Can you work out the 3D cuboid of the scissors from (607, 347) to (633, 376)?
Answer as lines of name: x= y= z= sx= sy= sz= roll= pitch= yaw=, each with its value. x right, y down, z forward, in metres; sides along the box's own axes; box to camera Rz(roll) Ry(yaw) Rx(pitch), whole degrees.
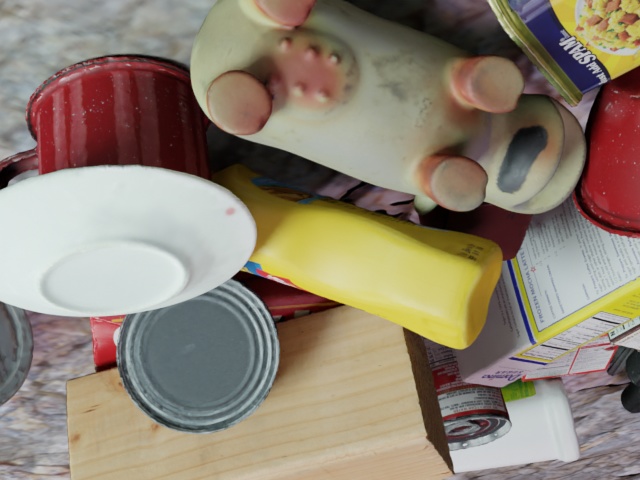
scissors: x=0.260 y=0.071 z=0.881 sx=0.096 sy=0.016 sz=0.202 roll=5 pitch=149 yaw=-22

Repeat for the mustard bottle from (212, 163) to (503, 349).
mustard bottle: x=-0.004 y=0.001 z=0.563 sx=0.192 sy=0.058 sz=0.096 roll=18 pitch=-176 yaw=15

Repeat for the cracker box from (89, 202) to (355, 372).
cracker box: x=-0.065 y=0.064 z=0.703 sx=0.164 sy=0.072 sz=0.214 roll=-5 pitch=151 yaw=-10

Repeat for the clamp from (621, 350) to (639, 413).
clamp: x=0.322 y=0.096 z=0.902 sx=0.165 sy=0.036 sz=0.209 roll=-26 pitch=156 yaw=14

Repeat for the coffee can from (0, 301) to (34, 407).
coffee can: x=-0.251 y=0.083 z=0.646 sx=0.102 sy=0.103 sz=0.141 roll=13 pitch=144 yaw=-37

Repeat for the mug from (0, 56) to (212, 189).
mug: x=-0.105 y=-0.026 z=0.514 sx=0.117 sy=0.081 sz=0.093 roll=-10 pitch=152 yaw=1

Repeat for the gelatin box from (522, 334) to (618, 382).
gelatin box: x=0.202 y=0.083 z=0.871 sx=0.073 sy=0.030 sz=0.089 roll=-8 pitch=152 yaw=-1

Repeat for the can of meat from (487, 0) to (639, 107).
can of meat: x=0.123 y=-0.113 z=0.455 sx=0.084 sy=0.057 sz=0.102 roll=-27 pitch=149 yaw=24

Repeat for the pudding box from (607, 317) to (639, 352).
pudding box: x=0.221 y=0.006 z=0.670 sx=0.039 sy=0.090 sz=0.114 roll=11 pitch=145 yaw=-32

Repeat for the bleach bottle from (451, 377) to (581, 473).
bleach bottle: x=0.094 y=0.174 z=0.940 sx=0.251 sy=0.068 sz=0.102 roll=-13 pitch=-171 yaw=8

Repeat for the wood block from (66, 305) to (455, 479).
wood block: x=-0.035 y=0.112 z=0.633 sx=0.206 sy=0.090 sz=0.090 roll=-16 pitch=150 yaw=10

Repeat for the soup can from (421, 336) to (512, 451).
soup can: x=0.095 y=0.095 z=0.778 sx=0.068 sy=0.102 sz=0.068 roll=-8 pitch=152 yaw=-4

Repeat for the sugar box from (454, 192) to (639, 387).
sugar box: x=0.153 y=0.017 z=0.665 sx=0.048 sy=0.093 sz=0.177 roll=12 pitch=146 yaw=-35

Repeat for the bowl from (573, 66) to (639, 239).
bowl: x=0.187 y=-0.067 z=0.496 sx=0.162 sy=0.162 sz=0.055 roll=-20 pitch=114 yaw=18

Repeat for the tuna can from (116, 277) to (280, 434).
tuna can: x=-0.064 y=0.059 z=0.573 sx=0.086 sy=0.086 sz=0.034 roll=-9 pitch=180 yaw=-1

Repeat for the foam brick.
foam brick: x=0.088 y=-0.024 z=0.613 sx=0.053 sy=0.051 sz=0.078 roll=-8 pitch=152 yaw=-6
